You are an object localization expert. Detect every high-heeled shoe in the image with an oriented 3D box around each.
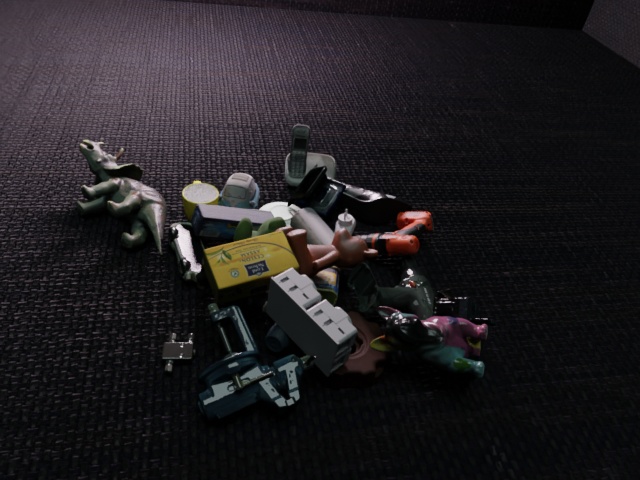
[{"bbox_3d":[0.121,-0.115,1.490,0.249,0.086,0.145,3,32,-10],"label":"high-heeled shoe"}]

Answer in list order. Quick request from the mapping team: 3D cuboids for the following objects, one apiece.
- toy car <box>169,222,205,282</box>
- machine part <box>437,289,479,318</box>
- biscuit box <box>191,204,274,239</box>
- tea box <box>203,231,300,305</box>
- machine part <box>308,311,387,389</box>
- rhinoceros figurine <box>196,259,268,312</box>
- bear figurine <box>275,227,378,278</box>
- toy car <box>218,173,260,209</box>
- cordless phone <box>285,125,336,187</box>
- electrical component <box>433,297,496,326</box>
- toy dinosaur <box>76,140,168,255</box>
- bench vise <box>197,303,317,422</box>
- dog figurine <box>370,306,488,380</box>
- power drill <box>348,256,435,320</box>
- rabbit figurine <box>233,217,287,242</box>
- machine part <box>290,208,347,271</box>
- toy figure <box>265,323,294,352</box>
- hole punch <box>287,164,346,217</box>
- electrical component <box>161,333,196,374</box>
[{"bbox_3d":[-0.301,0.028,1.250,0.073,0.056,0.202,-5,42,-27],"label":"toy car"},{"bbox_3d":[0.314,0.163,1.199,0.039,0.084,0.139,-28,39,-7],"label":"machine part"},{"bbox_3d":[-0.207,-0.040,1.303,0.202,0.059,0.063,6,36,-32],"label":"biscuit box"},{"bbox_3d":[-0.139,0.053,1.073,0.170,0.068,0.098,-16,59,-24],"label":"tea box"},{"bbox_3d":[0.051,0.218,1.088,0.179,0.056,0.179,6,40,-5],"label":"machine part"},{"bbox_3d":[-0.171,0.095,1.146,0.190,0.112,0.073,34,36,-2],"label":"rhinoceros figurine"},{"bbox_3d":[0.017,0.015,1.174,0.196,0.131,0.120,-19,13,-18],"label":"bear figurine"},{"bbox_3d":[-0.209,-0.121,1.412,0.109,0.102,0.162,12,41,3],"label":"toy car"},{"bbox_3d":[-0.023,-0.239,1.525,0.147,0.184,0.089,4,35,-6],"label":"cordless phone"},{"bbox_3d":[0.299,0.148,1.105,0.119,0.074,0.047,-5,69,39],"label":"electrical component"},{"bbox_3d":[-0.459,-0.094,1.327,0.405,0.131,0.192,35,46,20],"label":"toy dinosaur"},{"bbox_3d":[-0.135,0.214,0.991,0.224,0.128,0.241,-25,66,-9],"label":"bench vise"},{"bbox_3d":[0.213,0.197,1.062,0.219,0.191,0.108,12,77,10],"label":"dog figurine"},{"bbox_3d":[0.165,0.109,1.196,0.207,0.086,0.232,18,37,-35],"label":"power drill"},{"bbox_3d":[-0.144,0.028,1.226,0.170,0.159,0.121,-31,62,-20],"label":"rabbit figurine"},{"bbox_3d":[-0.003,-0.004,1.328,0.079,0.079,0.243,-16,45,-27],"label":"machine part"},{"bbox_3d":[-0.058,0.172,1.121,0.064,0.057,0.154,29,37,14],"label":"toy figure"},{"bbox_3d":[-0.006,-0.127,1.425,0.092,0.142,0.116,36,-10,-23],"label":"hole punch"},{"bbox_3d":[-0.275,0.221,1.047,0.063,0.021,0.094,3,39,-8],"label":"electrical component"}]
